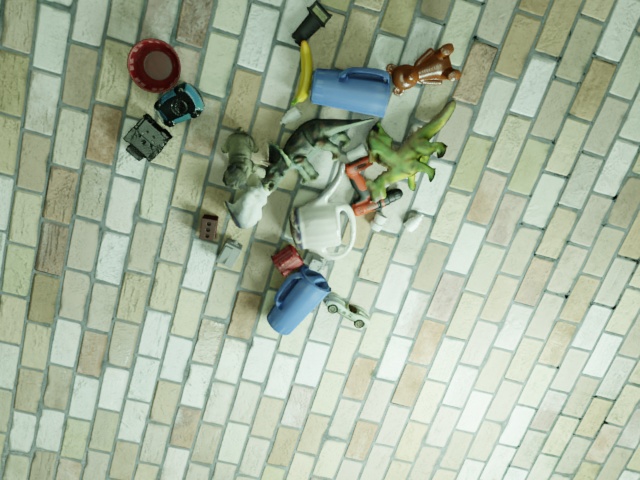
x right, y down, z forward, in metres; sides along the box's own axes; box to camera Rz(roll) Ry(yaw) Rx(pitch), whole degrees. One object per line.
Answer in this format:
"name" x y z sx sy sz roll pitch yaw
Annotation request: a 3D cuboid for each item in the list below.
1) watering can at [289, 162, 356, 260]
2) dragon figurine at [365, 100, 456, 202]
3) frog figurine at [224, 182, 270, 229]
"watering can" 0.005 -0.087 1.736 0.224 0.106 0.342 -7 111 0
"dragon figurine" 0.269 -0.304 1.671 0.242 0.122 0.411 21 88 -14
"frog figurine" -0.226 -0.113 1.715 0.160 0.125 0.134 -26 142 -3
